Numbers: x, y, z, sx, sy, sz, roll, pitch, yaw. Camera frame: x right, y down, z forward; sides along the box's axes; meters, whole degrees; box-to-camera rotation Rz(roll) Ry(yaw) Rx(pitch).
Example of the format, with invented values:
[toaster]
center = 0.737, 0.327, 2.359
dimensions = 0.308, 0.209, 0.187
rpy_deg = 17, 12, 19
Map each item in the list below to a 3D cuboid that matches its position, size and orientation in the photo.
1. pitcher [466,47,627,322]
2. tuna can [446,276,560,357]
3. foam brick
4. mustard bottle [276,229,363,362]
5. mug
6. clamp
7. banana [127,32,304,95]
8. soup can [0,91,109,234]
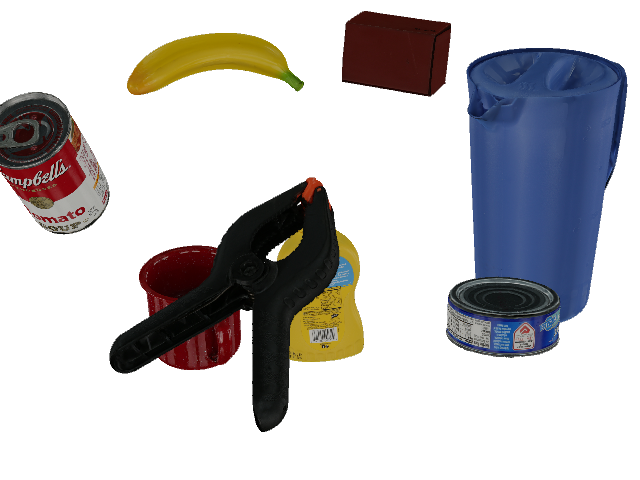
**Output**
[pitcher]
center = 0.209, -0.051, 0.990
dimensions = 0.149, 0.243, 0.145
rpy_deg = 1, 29, 8
[tuna can]
center = 0.139, 0.057, 0.813
dimensions = 0.086, 0.034, 0.086
rpy_deg = 0, 18, 0
[foam brick]
center = 0.062, -0.154, 0.876
dimensions = 0.078, 0.051, 0.053
rpy_deg = 13, 26, 18
[mustard bottle]
center = -0.002, 0.044, 1.232
dimensions = 0.096, 0.192, 0.058
rpy_deg = -4, 22, -2
[mug]
center = -0.107, 0.068, 0.954
dimensions = 0.093, 0.081, 0.117
rpy_deg = -18, 35, -27
[clamp]
center = -0.033, 0.036, 0.642
dimensions = 0.120, 0.171, 0.039
rpy_deg = 28, -24, 27
[banana]
center = -0.111, -0.182, 1.089
dimensions = 0.197, 0.070, 0.037
rpy_deg = -8, -40, -30
[soup can]
center = -0.211, -0.058, 0.829
dimensions = 0.068, 0.068, 0.102
rpy_deg = 0, -29, 8
